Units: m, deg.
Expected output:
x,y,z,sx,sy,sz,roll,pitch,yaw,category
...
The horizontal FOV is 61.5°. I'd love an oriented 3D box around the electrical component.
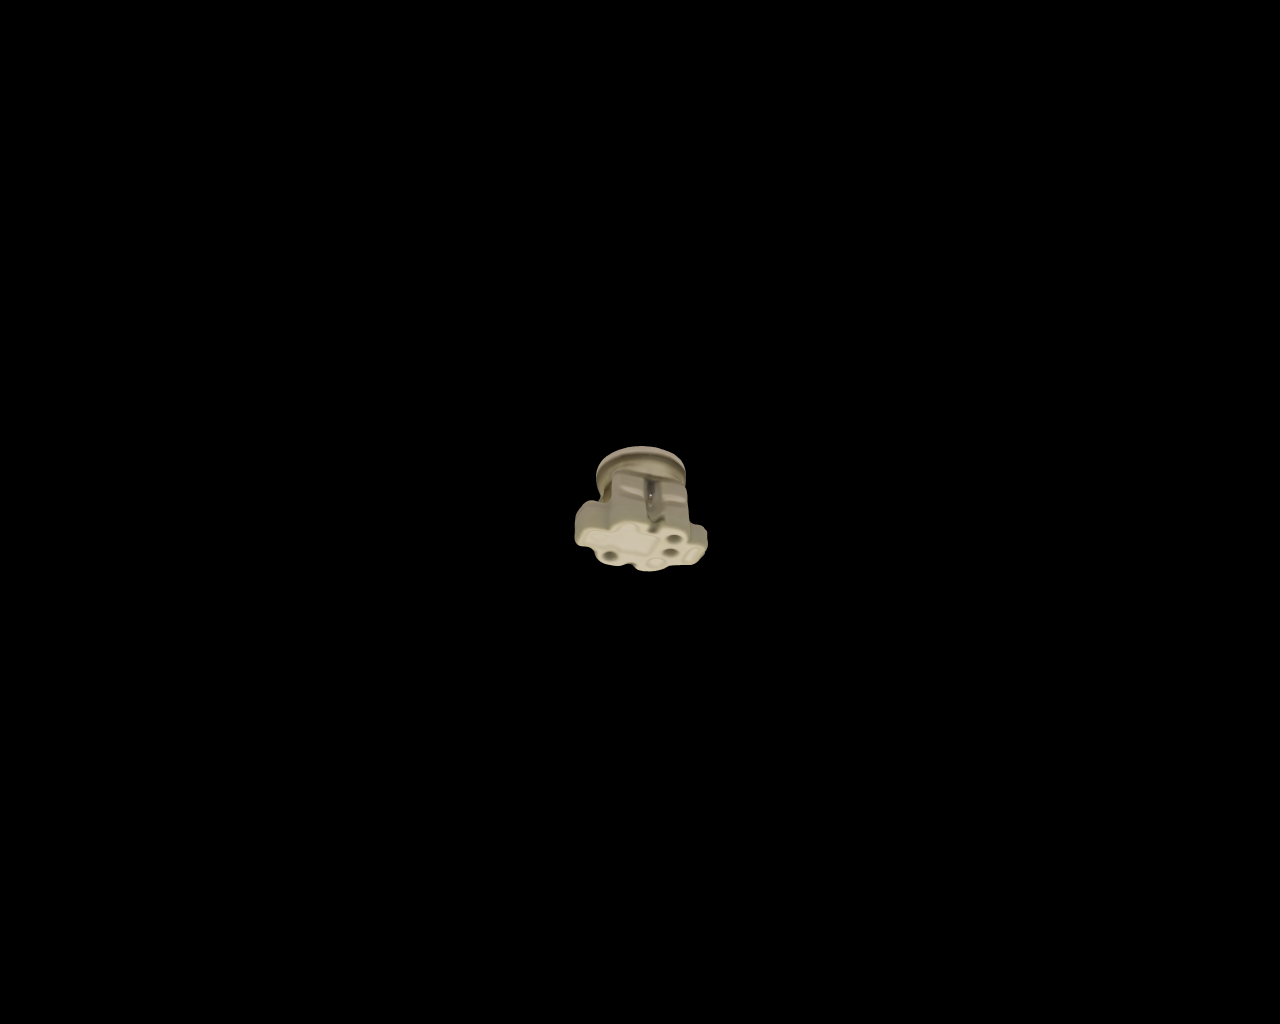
x,y,z,sx,sy,sz,roll,pitch,yaw,category
0.001,-0.003,0.650,0.078,0.057,0.058,11,-35,-16,electrical component
